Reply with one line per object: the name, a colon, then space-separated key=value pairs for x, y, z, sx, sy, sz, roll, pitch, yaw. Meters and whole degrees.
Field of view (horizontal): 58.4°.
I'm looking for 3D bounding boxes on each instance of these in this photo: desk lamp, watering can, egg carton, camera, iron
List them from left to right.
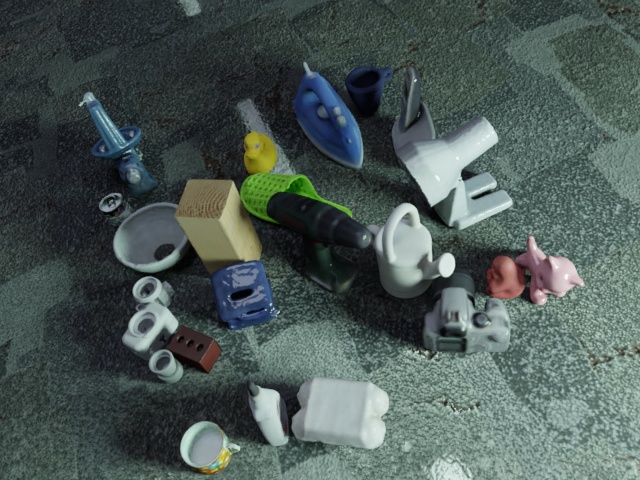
iron: x=0.023 y=-0.283 z=1.277 sx=0.119 sy=0.142 sz=0.257 roll=-27 pitch=53 yaw=-7
egg carton: x=0.033 y=0.275 z=0.913 sx=0.150 sy=0.069 sz=0.107 roll=2 pitch=55 yaw=14
watering can: x=0.152 y=0.014 z=0.999 sx=0.172 sy=0.194 sz=0.101 roll=9 pitch=57 yaw=19
desk lamp: x=0.249 y=-0.122 z=1.064 sx=0.203 sy=0.214 sz=0.117 roll=-24 pitch=53 yaw=-5
camera: x=0.243 y=0.111 z=0.966 sx=0.143 sy=0.101 sz=0.137 roll=-1 pitch=54 yaw=12

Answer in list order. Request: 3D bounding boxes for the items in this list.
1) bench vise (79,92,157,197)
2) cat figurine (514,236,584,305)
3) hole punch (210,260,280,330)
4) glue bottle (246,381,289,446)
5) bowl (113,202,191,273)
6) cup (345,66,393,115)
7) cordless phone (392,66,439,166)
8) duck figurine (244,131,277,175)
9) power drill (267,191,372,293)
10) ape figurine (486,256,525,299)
bench vise: x=-0.446 y=-0.220 z=1.288 sx=0.206 sy=0.220 sz=0.122 roll=34 pitch=68 yaw=31
cat figurine: x=0.384 y=0.048 z=0.969 sx=0.067 sy=0.118 sz=0.127 roll=-21 pitch=53 yaw=-3
hole punch: x=-0.140 y=0.102 z=1.065 sx=0.108 sy=0.091 sz=0.101 roll=-17 pitch=53 yaw=1
glue bottle: x=-0.085 y=0.258 z=0.887 sx=0.037 sy=0.173 sz=0.078 roll=-15 pitch=53 yaw=2
bowl: x=-0.334 y=0.007 z=1.188 sx=0.167 sy=0.075 sz=0.167 roll=-6 pitch=53 yaw=8
cup: x=0.120 y=-0.346 z=1.331 sx=0.118 sy=0.095 sz=0.091 roll=-28 pitch=53 yaw=-8
cordless phone: x=0.195 y=-0.251 z=1.188 sx=0.094 sy=0.185 sz=0.147 roll=-13 pitch=53 yaw=3
duck figurine: x=-0.142 y=-0.208 z=1.295 sx=0.077 sy=0.086 sz=0.104 roll=2 pitch=55 yaw=14
power drill: x=0.009 y=0.004 z=1.029 sx=0.228 sy=0.209 sz=0.076 roll=28 pitch=65 yaw=29
ape figurine: x=0.318 y=0.058 z=0.993 sx=0.076 sy=0.092 sz=0.078 roll=34 pitch=68 yaw=31
